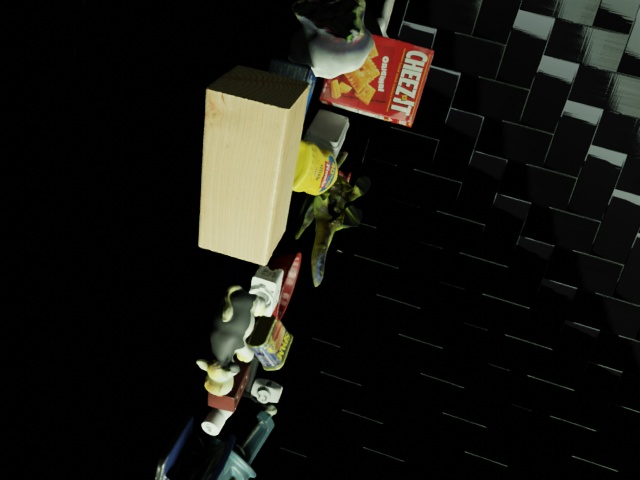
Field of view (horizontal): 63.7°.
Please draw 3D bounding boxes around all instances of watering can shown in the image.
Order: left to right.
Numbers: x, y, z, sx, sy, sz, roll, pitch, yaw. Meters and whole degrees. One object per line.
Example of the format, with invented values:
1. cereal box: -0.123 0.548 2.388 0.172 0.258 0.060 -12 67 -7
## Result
1. watering can: 0.151 -0.527 1.446 0.219 0.104 0.355 100 10 -54

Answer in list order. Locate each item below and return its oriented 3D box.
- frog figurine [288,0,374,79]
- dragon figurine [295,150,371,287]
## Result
1. frog figurine: 0.012 -0.292 0.806 0.139 0.123 0.157 -36 169 -19
2. dragon figurine: 0.004 -0.062 1.230 0.239 0.122 0.418 -39 -151 62
